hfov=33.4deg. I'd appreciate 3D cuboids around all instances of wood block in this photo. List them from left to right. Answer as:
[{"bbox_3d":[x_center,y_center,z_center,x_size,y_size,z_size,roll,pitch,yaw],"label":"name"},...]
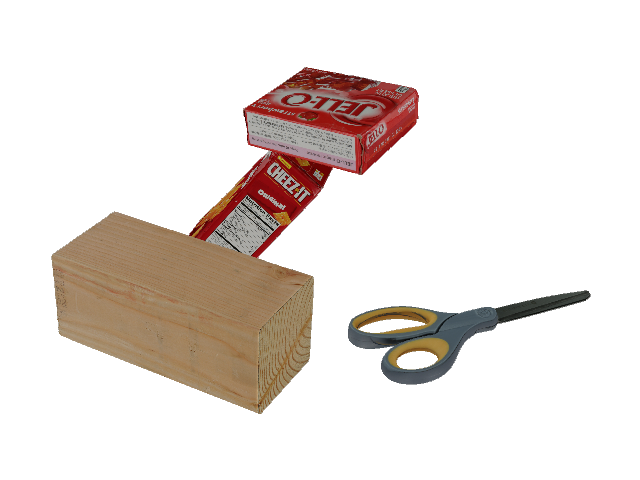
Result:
[{"bbox_3d":[-0.118,0.058,0.914,0.206,0.090,0.090,17,34,23],"label":"wood block"}]

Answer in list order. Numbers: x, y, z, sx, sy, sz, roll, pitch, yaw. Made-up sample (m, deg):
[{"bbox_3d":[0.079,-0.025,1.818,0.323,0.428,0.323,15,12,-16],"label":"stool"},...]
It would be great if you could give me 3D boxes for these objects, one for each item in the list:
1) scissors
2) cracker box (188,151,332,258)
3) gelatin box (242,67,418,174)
[{"bbox_3d":[0.123,0.072,0.819,0.201,0.016,0.096,-4,32,-4],"label":"scissors"},{"bbox_3d":[-0.071,-0.041,1.214,0.072,0.214,0.164,40,27,-8],"label":"cracker box"},{"bbox_3d":[0.008,-0.079,0.685,0.089,0.030,0.073,16,38,29],"label":"gelatin box"}]
